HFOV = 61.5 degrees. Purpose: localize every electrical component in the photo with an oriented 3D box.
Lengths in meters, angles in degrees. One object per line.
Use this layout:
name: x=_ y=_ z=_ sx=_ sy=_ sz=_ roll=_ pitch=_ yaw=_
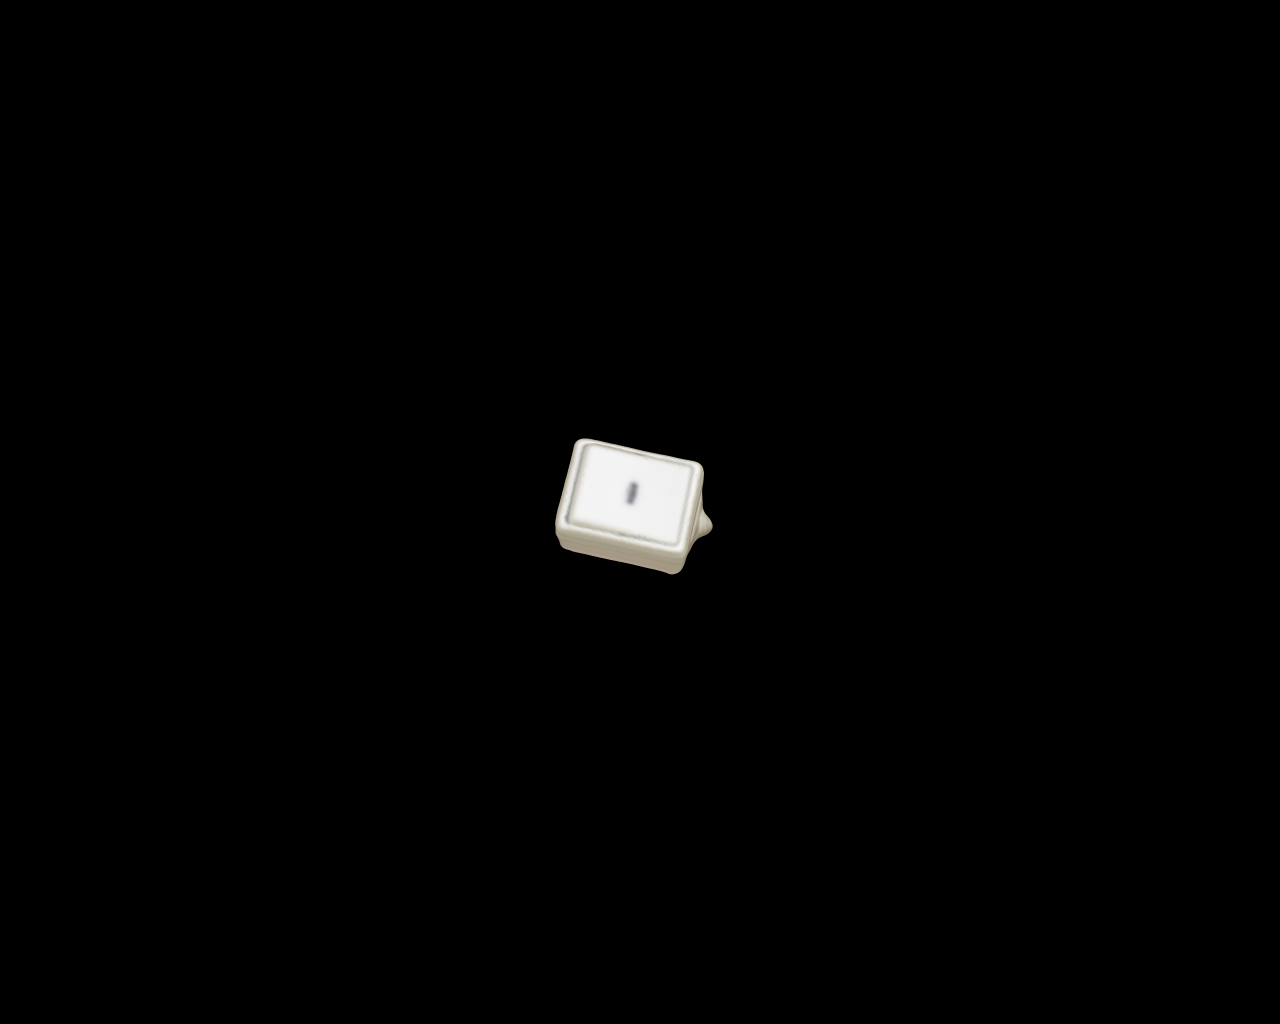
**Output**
electrical component: x=0.001 y=-0.003 z=0.650 sx=0.096 sy=0.062 sz=0.061 roll=13 pitch=-15 yaw=4
